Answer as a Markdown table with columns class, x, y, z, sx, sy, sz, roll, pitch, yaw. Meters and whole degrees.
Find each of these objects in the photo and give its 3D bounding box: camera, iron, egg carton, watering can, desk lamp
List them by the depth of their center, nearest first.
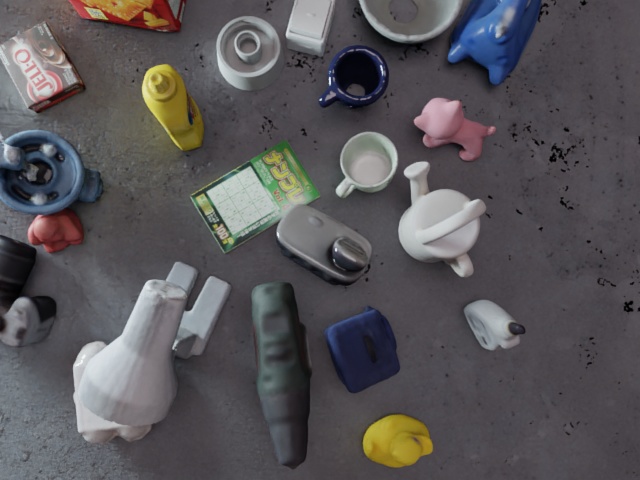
| class | x | y | z | sx | sy | sz | roll | pitch | yaw |
| --- | --- | --- | --- | --- | --- | --- | --- | --- | --- |
| desk lamp | -0.221 | 0.132 | 0.786 | 0.118 | 0.213 | 0.203 | 23 | 84 | 0 |
| watering can | 0.173 | -0.028 | 0.827 | 0.173 | 0.194 | 0.101 | 40 | 85 | 2 |
| camera | -0.462 | 0.070 | 0.838 | 0.143 | 0.100 | 0.137 | 23 | 84 | 0 |
| egg carton | -0.305 | 0.223 | 0.847 | 0.107 | 0.069 | 0.150 | -7 | 85 | -3 |
| iron | 0.305 | -0.384 | 0.891 | 0.118 | 0.141 | 0.258 | 27 | 84 | 0 |

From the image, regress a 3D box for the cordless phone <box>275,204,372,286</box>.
| class | x | y | z | sx | sy | sz | roll | pitch | yaw |
| --- | --- | --- | --- | --- | --- | --- | --- | --- | --- |
| cordless phone | 0.008 | 0.003 | 0.822 | 0.147 | 0.185 | 0.094 | 27 | 84 | 0 |

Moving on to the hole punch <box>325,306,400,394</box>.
| class | x | y | z | sx | sy | sz | roll | pitch | yaw |
| --- | --- | --- | --- | --- | --- | --- | --- | --- | --- |
| hole punch | 0.065 | 0.162 | 0.858 | 0.101 | 0.091 | 0.109 | -20 | 86 | -4 |

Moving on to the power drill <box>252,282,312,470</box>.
| class | x | y | z | sx | sy | sz | roll | pitch | yaw |
| --- | --- | --- | --- | --- | --- | --- | --- | --- | --- |
| power drill | -0.049 | 0.173 | 0.793 | 0.075 | 0.208 | 0.230 | -9 | 85 | -3 |

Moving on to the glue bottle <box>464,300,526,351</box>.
| class | x | y | z | sx | sy | sz | roll | pitch | yaw |
| --- | --- | --- | --- | --- | --- | --- | --- | --- | --- |
| glue bottle | 0.259 | 0.126 | 0.828 | 0.037 | 0.173 | 0.078 | -25 | 86 | -4 |

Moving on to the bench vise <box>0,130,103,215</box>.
| class | x | y | z | sx | sy | sz | roll | pitch | yaw |
| --- | --- | --- | --- | --- | --- | --- | --- | --- | --- |
| bench vise | -0.435 | -0.091 | 0.793 | 0.207 | 0.219 | 0.121 | -9 | 85 | -3 |

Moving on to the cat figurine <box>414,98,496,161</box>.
| class | x | y | z | sx | sy | sz | roll | pitch | yaw |
| --- | --- | --- | --- | --- | --- | --- | --- | --- | --- |
| cat figurine | 0.206 | -0.178 | 0.880 | 0.128 | 0.117 | 0.067 | 16 | 84 | -1 |

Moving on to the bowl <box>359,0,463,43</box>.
| class | x | y | z | sx | sy | sz | roll | pitch | yaw |
| --- | --- | --- | --- | --- | --- | --- | --- | --- | --- |
| bowl | 0.140 | -0.385 | 0.917 | 0.167 | 0.074 | 0.167 | 0 | 85 | -2 |

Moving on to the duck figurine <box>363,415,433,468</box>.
| class | x | y | z | sx | sy | sz | roll | pitch | yaw |
| --- | --- | --- | --- | --- | --- | --- | --- | --- | --- |
| duck figurine | 0.118 | 0.306 | 0.850 | 0.104 | 0.086 | 0.077 | -6 | 85 | -3 |

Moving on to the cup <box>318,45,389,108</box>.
| class | x | y | z | sx | sy | sz | roll | pitch | yaw |
| --- | --- | --- | --- | --- | --- | --- | --- | --- | --- |
| cup | 0.046 | -0.234 | 0.890 | 0.118 | 0.095 | 0.091 | -38 | 87 | -5 |

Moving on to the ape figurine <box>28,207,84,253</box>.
| class | x | y | z | sx | sy | sz | roll | pitch | yaw |
| --- | --- | --- | --- | --- | --- | --- | --- | --- | --- |
| ape figurine | -0.397 | -0.016 | 0.853 | 0.078 | 0.092 | 0.076 | 17 | 84 | -1 |
